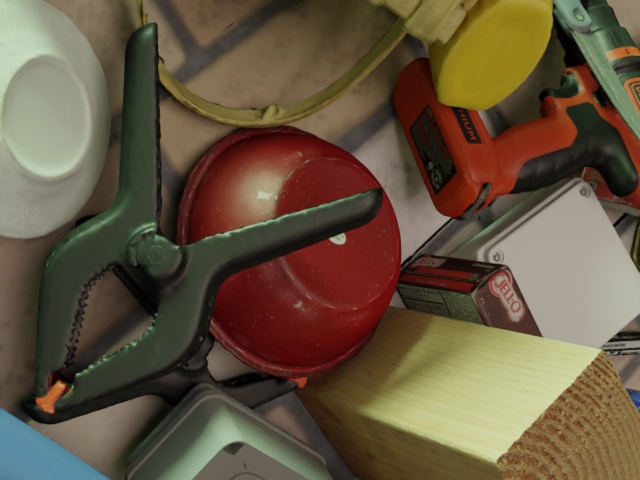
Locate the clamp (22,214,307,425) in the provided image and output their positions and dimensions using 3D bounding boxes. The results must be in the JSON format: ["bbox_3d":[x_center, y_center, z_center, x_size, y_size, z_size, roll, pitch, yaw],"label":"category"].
[{"bbox_3d":[-0.085,0.053,0.635,0.171,0.039,0.120,9,94,-32],"label":"clamp"}]

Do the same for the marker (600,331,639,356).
[{"bbox_3d":[0.212,0.081,0.821,0.120,0.020,0.020,1,93,-30],"label":"marker"}]

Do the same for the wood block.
[{"bbox_3d":[0.086,0.110,0.640,0.090,0.206,0.090,-41,112,-22],"label":"wood block"}]

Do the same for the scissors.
[{"bbox_3d":[0.183,-0.161,0.734,0.096,0.016,0.202,-30,77,-34],"label":"scissors"}]

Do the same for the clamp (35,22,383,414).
[{"bbox_3d":[-0.092,-0.002,0.577,0.164,0.036,0.210,43,86,0],"label":"clamp"}]

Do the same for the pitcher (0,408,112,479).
[{"bbox_3d":[-0.194,0.126,0.503,0.145,0.149,0.242,-34,128,22],"label":"pitcher"}]

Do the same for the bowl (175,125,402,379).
[{"bbox_3d":[-0.004,0.001,0.645,0.161,0.055,0.162,9,74,-33],"label":"bowl"}]

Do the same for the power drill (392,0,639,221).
[{"bbox_3d":[0.148,-0.095,0.728,0.187,0.057,0.184,-12,68,-21],"label":"power drill"}]

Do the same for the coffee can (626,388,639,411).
[{"bbox_3d":[0.191,0.149,0.742,0.102,0.141,0.103,-2,95,-30],"label":"coffee can"}]

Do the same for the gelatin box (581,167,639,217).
[{"bbox_3d":[0.245,-0.055,0.798,0.089,0.030,0.073,18,85,10],"label":"gelatin box"}]

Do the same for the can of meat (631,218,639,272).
[{"bbox_3d":[0.301,-0.009,0.847,0.083,0.058,0.102,16,85,-27],"label":"can of meat"}]

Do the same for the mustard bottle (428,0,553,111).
[{"bbox_3d":[0.095,-0.181,0.674,0.058,0.096,0.191,7,53,-16],"label":"mustard bottle"}]

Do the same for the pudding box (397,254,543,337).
[{"bbox_3d":[0.108,0.066,0.718,0.039,0.090,0.113,-35,110,-22],"label":"pudding box"}]
